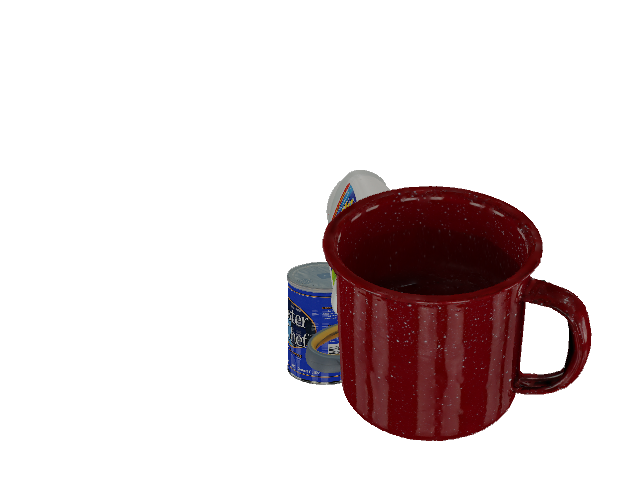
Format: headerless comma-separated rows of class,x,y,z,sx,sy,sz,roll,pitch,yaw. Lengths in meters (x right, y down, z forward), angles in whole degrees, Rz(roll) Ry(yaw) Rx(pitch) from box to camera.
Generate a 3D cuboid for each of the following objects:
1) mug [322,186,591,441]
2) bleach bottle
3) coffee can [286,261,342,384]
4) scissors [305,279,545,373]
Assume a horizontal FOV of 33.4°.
mug,0.060,0.035,0.468,0.117,0.081,0.093,10,34,20
bleach bottle,0.040,-0.005,1.018,0.068,0.103,0.251,19,13,-11
coffee can,0.005,0.112,1.460,0.103,0.140,0.103,0,19,0
scissors,0.090,0.070,0.734,0.201,0.016,0.096,-9,34,-17
